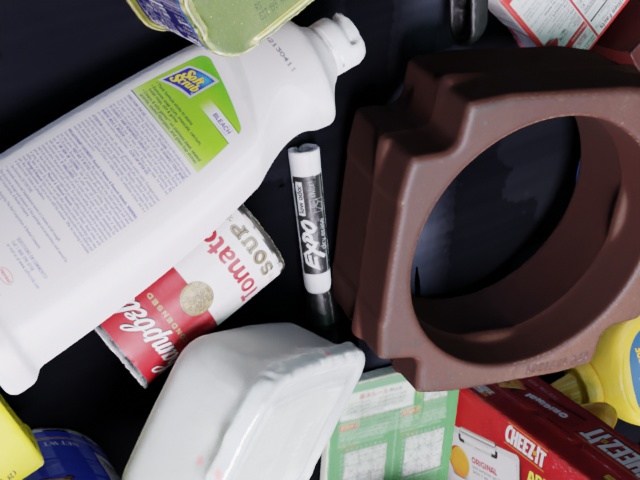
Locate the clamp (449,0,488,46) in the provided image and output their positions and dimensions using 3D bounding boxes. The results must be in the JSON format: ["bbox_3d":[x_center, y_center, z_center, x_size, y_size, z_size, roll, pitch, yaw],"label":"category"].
[{"bbox_3d":[0.082,-0.198,0.603,0.120,0.039,0.171,31,93,-40],"label":"clamp"}]

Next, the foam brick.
[{"bbox_3d":[0.222,-0.137,0.713,0.078,0.051,0.053,-46,128,-6],"label":"foam brick"}]

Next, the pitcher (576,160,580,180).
[{"bbox_3d":[0.311,-0.055,0.760,0.242,0.145,0.149,-10,94,-25],"label":"pitcher"}]

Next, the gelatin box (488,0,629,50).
[{"bbox_3d":[0.148,-0.156,0.670,0.089,0.030,0.073,37,90,-39],"label":"gelatin box"}]

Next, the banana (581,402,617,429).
[{"bbox_3d":[0.194,0.191,0.835,0.037,0.070,0.198,-35,134,-38],"label":"banana"}]

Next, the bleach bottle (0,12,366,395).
[{"bbox_3d":[-0.078,-0.035,0.541,0.250,0.102,0.068,-35,167,-15],"label":"bleach bottle"}]

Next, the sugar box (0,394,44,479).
[{"bbox_3d":[-0.221,0.068,0.524,0.093,0.048,0.176,-35,124,-14],"label":"sugar box"}]

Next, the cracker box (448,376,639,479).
[{"bbox_3d":[0.162,0.222,0.772,0.072,0.164,0.214,-12,118,-30],"label":"cracker box"}]

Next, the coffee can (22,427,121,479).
[{"bbox_3d":[-0.136,0.180,0.576,0.102,0.140,0.103,-14,118,-27],"label":"coffee can"}]

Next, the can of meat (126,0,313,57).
[{"bbox_3d":[-0.041,-0.140,0.523,0.102,0.084,0.057,-41,127,-10],"label":"can of meat"}]

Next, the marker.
[{"bbox_3d":[-0.004,0.001,0.653,0.020,0.020,0.121,-18,116,-25],"label":"marker"}]

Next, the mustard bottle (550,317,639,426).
[{"bbox_3d":[0.267,0.091,0.829,0.191,0.058,0.096,-17,105,-9],"label":"mustard bottle"}]

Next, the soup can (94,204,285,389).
[{"bbox_3d":[-0.078,0.023,0.586,0.102,0.069,0.068,-40,127,-12],"label":"soup can"}]
